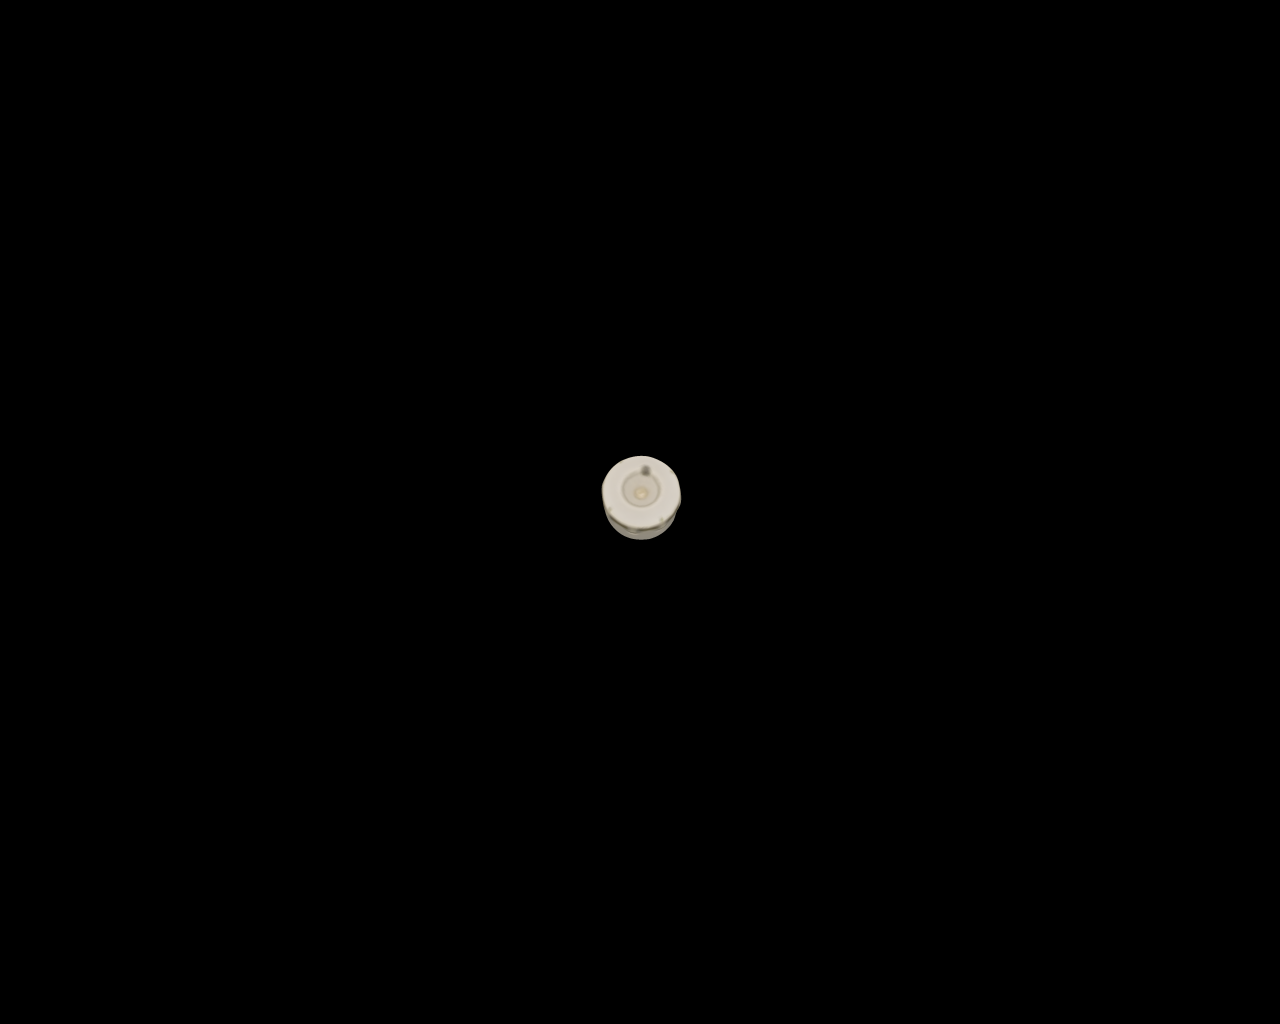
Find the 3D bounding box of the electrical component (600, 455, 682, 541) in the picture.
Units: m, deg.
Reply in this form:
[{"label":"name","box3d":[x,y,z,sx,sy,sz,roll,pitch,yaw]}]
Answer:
[{"label":"electrical component","box3d":[0.001,-0.003,0.650,0.048,0.048,0.062,0,-21,0]}]
